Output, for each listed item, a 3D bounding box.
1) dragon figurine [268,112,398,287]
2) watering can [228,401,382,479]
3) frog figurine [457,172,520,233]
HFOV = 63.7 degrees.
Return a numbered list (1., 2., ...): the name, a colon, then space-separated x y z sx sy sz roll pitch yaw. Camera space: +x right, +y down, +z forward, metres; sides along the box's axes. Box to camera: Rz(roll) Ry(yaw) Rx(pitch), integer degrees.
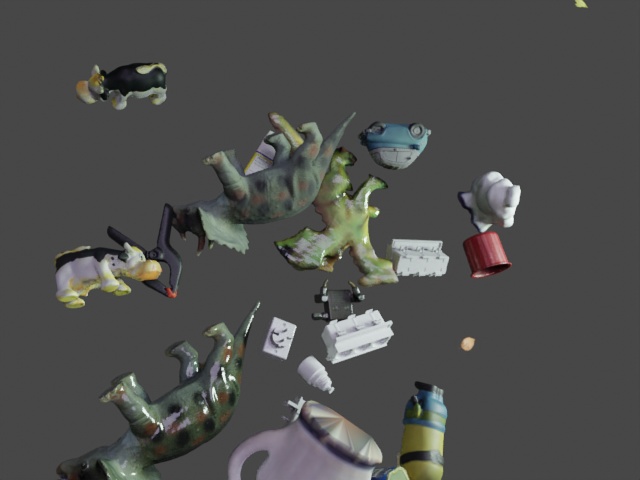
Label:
1. dragon figurine: 0.003 -0.052 1.041 0.409 0.121 0.247 36 66 -9
2. watering can: 0.022 0.410 0.836 0.347 0.104 0.224 34 93 -2
3. frog figurine: 0.417 -0.099 1.199 0.123 0.157 0.139 2 69 -23
